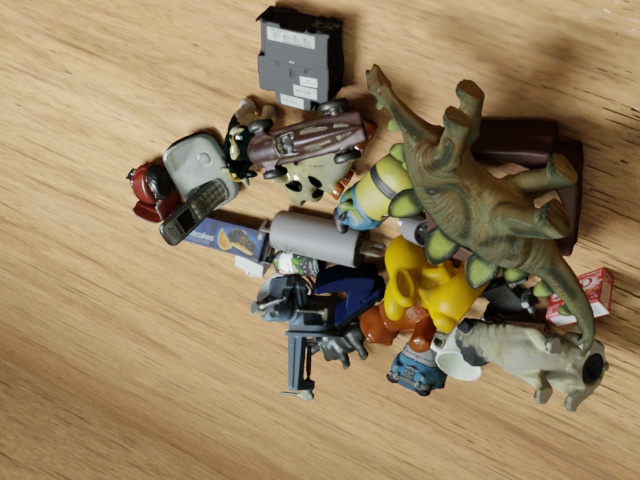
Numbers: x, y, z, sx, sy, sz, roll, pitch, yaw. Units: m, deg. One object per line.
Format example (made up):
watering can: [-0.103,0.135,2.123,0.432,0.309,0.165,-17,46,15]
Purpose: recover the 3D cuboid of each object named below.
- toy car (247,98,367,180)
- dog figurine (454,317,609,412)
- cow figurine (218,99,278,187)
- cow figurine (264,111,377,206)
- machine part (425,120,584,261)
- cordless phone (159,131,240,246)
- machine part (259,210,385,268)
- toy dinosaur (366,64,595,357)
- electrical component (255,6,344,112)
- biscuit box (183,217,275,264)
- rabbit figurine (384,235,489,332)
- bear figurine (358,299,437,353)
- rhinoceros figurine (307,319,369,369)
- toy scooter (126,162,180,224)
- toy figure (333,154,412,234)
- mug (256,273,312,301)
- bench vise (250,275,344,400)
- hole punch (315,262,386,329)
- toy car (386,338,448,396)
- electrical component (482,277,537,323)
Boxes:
toy car: [-0.026,-0.140,0.762,0.202,0.053,0.089,-4,104,39]
dog figurine: [0.333,0.176,0.863,0.172,0.121,0.191,19,-179,-26]
cow figurine: [-0.127,-0.143,0.895,0.068,0.098,0.167,23,140,2]
cow figurine: [-0.007,-0.125,0.845,0.127,0.085,0.194,33,137,3]
machine part: [0.250,-0.062,0.742,0.202,0.087,0.200,5,134,27]
cordless phone: [-0.240,-0.091,0.955,0.089,0.184,0.146,5,134,35]
machine part: [-0.002,-0.003,0.972,0.243,0.079,0.079,13,137,21]
toy dinosaur: [0.213,-0.029,0.660,0.471,0.105,0.198,46,147,-2]
electrical component: [-0.028,-0.247,0.754,0.115,0.058,0.134,21,140,16]
biscuit box: [-0.188,-0.006,1.083,0.203,0.062,0.059,14,178,23]
rabbit figurine: [0.173,0.069,0.898,0.173,0.162,0.121,44,155,14]
bear figurine: [0.131,0.156,1.017,0.120,0.132,0.196,52,133,-2]
rhinoceros figurine: [0.036,0.225,1.187,0.112,0.073,0.190,43,139,-15]
toy scooter: [-0.349,-0.088,1.118,0.135,0.075,0.183,12,141,26]
toy figure: [0.086,-0.069,0.846,0.089,0.082,0.180,44,142,-16]
mug: [-0.063,0.124,1.155,0.109,0.081,0.107,-38,118,14]
bench vise: [-0.039,0.193,1.061,0.129,0.240,0.223,-6,168,41]
hole punch: [0.053,0.082,0.969,0.116,0.142,0.092,-35,96,9]
toy car: [0.200,0.238,1.065,0.109,0.161,0.102,19,95,27]
electrical component: [0.316,0.103,0.900,0.078,0.045,0.102,46,139,-18]
